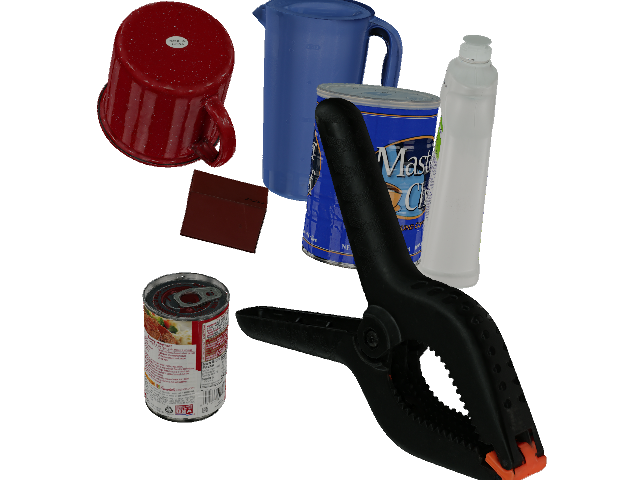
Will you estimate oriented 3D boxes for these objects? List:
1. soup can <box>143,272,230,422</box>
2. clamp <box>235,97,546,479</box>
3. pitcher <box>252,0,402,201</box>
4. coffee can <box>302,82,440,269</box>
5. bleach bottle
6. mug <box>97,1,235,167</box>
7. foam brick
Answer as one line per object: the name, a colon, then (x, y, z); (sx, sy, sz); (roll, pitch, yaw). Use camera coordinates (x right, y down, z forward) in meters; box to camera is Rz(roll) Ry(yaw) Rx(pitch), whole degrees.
soup can: (-0.108, 0.086, 0.857); (0.068, 0.102, 0.068); (3, 29, -2)
clamp: (0.038, 0.036, 0.549); (0.036, 0.165, 0.210); (-14, 42, -40)
pitcher: (0.000, -0.175, 1.319); (0.144, 0.243, 0.149); (-9, 28, -29)
coffee can: (0.041, -0.055, 0.895); (0.103, 0.140, 0.103); (5, 14, -2)
bleach bottle: (0.142, -0.082, 1.087); (0.068, 0.251, 0.102); (4, 30, -2)
mug: (-0.099, -0.102, 0.741); (0.093, 0.117, 0.082); (-30, -17, -28)
foam brick: (-0.095, -0.029, 1.052); (0.078, 0.051, 0.053); (14, 26, -7)
